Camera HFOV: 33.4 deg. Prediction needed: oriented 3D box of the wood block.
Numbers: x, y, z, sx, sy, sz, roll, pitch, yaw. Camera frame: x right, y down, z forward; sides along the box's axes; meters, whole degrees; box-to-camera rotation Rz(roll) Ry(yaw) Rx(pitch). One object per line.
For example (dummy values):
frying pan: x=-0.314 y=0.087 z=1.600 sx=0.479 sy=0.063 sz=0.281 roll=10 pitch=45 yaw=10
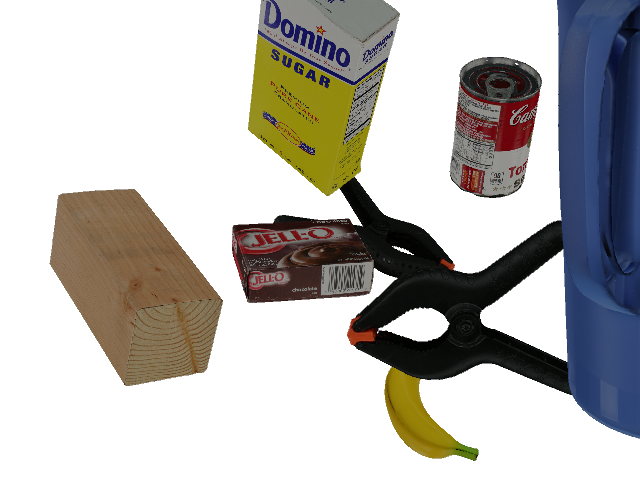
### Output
wood block: x=-0.189 y=0.040 z=1.063 sx=0.090 sy=0.091 sz=0.206 roll=-6 pitch=35 yaw=-34

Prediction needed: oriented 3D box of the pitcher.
pitcher: x=0.175 y=-0.022 z=0.527 sx=0.149 sy=0.243 sz=0.145 roll=-4 pitch=20 yaw=-2

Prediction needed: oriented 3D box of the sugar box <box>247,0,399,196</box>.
sugar box: x=-0.004 y=-0.118 z=0.776 sx=0.048 sy=0.093 sz=0.176 roll=-41 pitch=-20 yaw=-26

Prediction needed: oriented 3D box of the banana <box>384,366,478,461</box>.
banana: x=0.102 y=0.175 z=1.131 sx=0.069 sy=0.037 sz=0.198 roll=11 pitch=24 yaw=-18

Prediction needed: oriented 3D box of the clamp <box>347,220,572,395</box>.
clamp: x=0.108 y=0.063 z=0.733 sx=0.171 sy=0.120 sz=0.039 roll=-16 pitch=2 yaw=13

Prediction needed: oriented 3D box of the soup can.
soup can: x=0.148 y=-0.096 z=0.914 sx=0.068 sy=0.102 sz=0.068 roll=1 pitch=39 yaw=-1

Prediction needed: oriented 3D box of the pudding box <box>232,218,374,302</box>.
pudding box: x=-0.018 y=0.016 z=0.946 sx=0.113 sy=0.039 sz=0.090 roll=-2 pitch=27 yaw=-13

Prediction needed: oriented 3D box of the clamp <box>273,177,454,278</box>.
clamp: x=0.058 y=-0.003 z=1.266 sx=0.210 sy=0.036 sz=0.164 roll=34 pitch=40 yaw=24
